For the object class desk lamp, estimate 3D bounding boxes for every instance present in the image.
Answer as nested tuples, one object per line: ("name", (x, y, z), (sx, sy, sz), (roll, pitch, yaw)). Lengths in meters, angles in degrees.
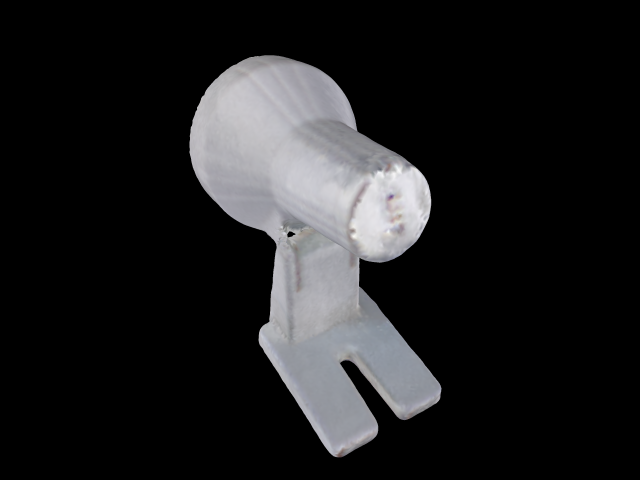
("desk lamp", (0.004, 0.001, 0.400), (0.118, 0.214, 0.202), (-24, 50, -21))
